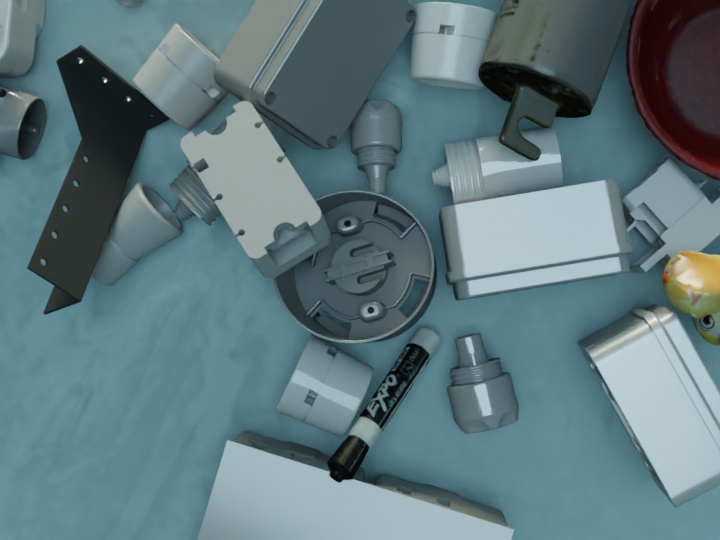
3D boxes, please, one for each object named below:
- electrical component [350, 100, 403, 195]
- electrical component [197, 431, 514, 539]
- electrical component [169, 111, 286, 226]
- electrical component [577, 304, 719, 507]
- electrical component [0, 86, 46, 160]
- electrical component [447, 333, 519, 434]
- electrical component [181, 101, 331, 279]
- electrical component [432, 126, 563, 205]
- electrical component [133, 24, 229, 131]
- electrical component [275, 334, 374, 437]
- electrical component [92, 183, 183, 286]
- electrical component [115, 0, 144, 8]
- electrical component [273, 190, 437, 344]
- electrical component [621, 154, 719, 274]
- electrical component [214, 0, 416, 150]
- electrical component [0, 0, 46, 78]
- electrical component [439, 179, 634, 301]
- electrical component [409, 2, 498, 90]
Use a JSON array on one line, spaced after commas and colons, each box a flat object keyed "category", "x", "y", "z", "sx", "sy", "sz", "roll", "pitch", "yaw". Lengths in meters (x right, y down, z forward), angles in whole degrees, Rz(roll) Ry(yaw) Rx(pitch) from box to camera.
[{"category": "electrical component", "x": 0.011, "y": -0.078, "z": 0.704, "sx": 0.035, "sy": 0.035, "sz": 0.061, "roll": -1, "pitch": 80, "yaw": 3}, {"category": "electrical component", "x": -0.008, "y": 0.183, "z": 0.697, "sx": 0.186, "sy": 0.060, "sz": 0.105, "roll": 17, "pitch": 91, "yaw": 2}, {"category": "electrical component", "x": -0.092, "y": -0.064, "z": 0.708, "sx": 0.043, "sy": 0.043, "sz": 0.081, "roll": 44, "pitch": 92, "yaw": 2}, {"category": "electrical component", "x": 0.192, "y": 0.082, "z": 0.679, "sx": 0.057, "sy": 0.078, "sz": 0.113, "roll": -29, "pitch": 89, "yaw": 5}, {"category": "electrical component", "x": -0.259, "y": -0.087, "z": 0.715, "sx": 0.077, "sy": 0.044, "sz": 0.079, "roll": 17, "pitch": 90, "yaw": 3}, {"category": "electrical component", "x": 0.077, "y": 0.073, "z": 0.701, "sx": 0.043, "sy": 0.043, "sz": 0.062, "roll": -14, "pitch": 88, "yaw": 3}, {"category": "electrical component", "x": -0.061, "y": -0.046, "z": 0.652, "sx": 0.050, "sy": 0.055, "sz": 0.089, "roll": -32, "pitch": 74, "yaw": -3}, {"category": "electrical component", "x": 0.087, "y": -0.066, "z": 0.700, "sx": 0.081, "sy": 0.043, "sz": 0.043, "roll": -9, "pitch": 90, "yaw": 3}, {"category": "electrical component", "x": -0.115, "y": -0.125, "z": 0.704, "sx": 0.055, "sy": 0.055, "sz": 0.047, "roll": 43, "pitch": 95, "yaw": 2}, {"category": "electrical component", "x": -0.022, "y": 0.077, "z": 0.701, "sx": 0.047, "sy": 0.055, "sz": 0.055, "roll": 26, "pitch": 91, "yaw": -1}, {"category": "electrical component", "x": -0.156, "y": -0.021, "z": 0.713, "sx": 0.065, "sy": 0.044, "sz": 0.044, "roll": -40, "pitch": 89, "yaw": 7}, {"category": "electrical component", "x": -0.167, "y": -0.205, "z": 0.716, "sx": 0.061, "sy": 0.035, "sz": 0.035, "roll": 41, "pitch": 92, "yaw": 4}, {"category": "electrical component", "x": 0.000, "y": 0.000, "z": 0.690, "sx": 0.099, "sy": 0.064, "sz": 0.099, "roll": -2, "pitch": 81, "yaw": 13}, {"category": "electrical component", "x": 0.201, "y": -0.036, "z": 0.696, "sx": 0.081, "sy": 0.042, "sz": 0.063, "roll": -41, "pitch": 87, "yaw": 1}, {"category": "electrical component", "x": -0.027, "y": -0.142, "z": 0.680, "sx": 0.057, "sy": 0.078, "sz": 0.113, "roll": 34, "pitch": 92, "yaw": 45}, {"category": "electrical component", "x": -0.243, "y": -0.177, "z": 0.706, "sx": 0.054, "sy": 0.059, "sz": 0.095, "roll": 5, "pitch": 90, "yaw": 3}, {"category": "electrical component", "x": 0.109, "y": -0.017, "z": 0.682, "sx": 0.113, "sy": 0.078, "sz": 0.057, "roll": -9, "pitch": 87, "yaw": 3}, {"category": "electrical component", "x": 0.059, "y": -0.144, "z": 0.696, "sx": 0.055, "sy": 0.055, "sz": 0.047, "roll": 8, "pitch": 94, "yaw": 3}]
